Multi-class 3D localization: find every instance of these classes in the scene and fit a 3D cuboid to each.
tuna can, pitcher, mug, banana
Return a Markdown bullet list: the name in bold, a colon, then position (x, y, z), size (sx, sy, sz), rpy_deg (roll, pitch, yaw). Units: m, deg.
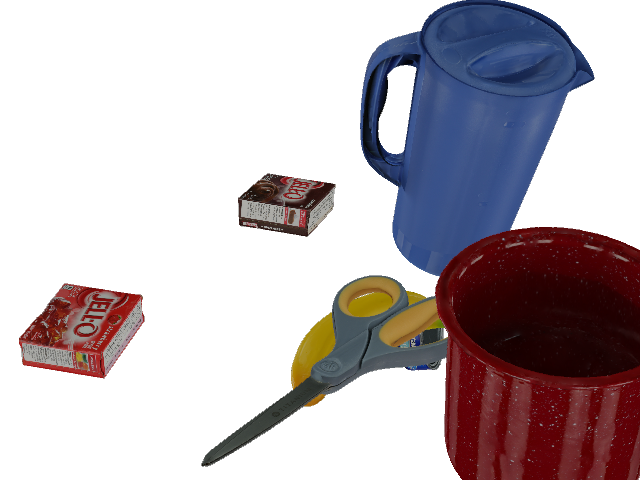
- **tuna can**: position (0.117, 0.110, 1.259), size (0.034, 0.086, 0.086), rpy_deg (-5, -2, 23)
- **pitcher**: position (0.124, -0.082, 0.953), size (0.149, 0.243, 0.144), rpy_deg (38, 52, 25)
- **mug**: position (0.102, 0.055, 0.415), size (0.117, 0.081, 0.093), rpy_deg (8, 37, 14)
- **banana**: position (0.033, 0.074, 0.827), size (0.070, 0.037, 0.197), rpy_deg (20, 28, 39)

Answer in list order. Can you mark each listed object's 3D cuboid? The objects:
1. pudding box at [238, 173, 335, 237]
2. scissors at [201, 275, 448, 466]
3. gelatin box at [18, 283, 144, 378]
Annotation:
- **pudding box**: position (-0.039, -0.044, 1.279), size (0.090, 0.039, 0.113), rpy_deg (9, 23, 14)
- **scissors**: position (0.000, 0.065, 0.616), size (0.201, 0.016, 0.096), rpy_deg (-19, 34, -28)
- **gelatin box**: position (-0.197, 0.073, 0.889), size (0.073, 0.030, 0.089), rpy_deg (8, 32, 12)
